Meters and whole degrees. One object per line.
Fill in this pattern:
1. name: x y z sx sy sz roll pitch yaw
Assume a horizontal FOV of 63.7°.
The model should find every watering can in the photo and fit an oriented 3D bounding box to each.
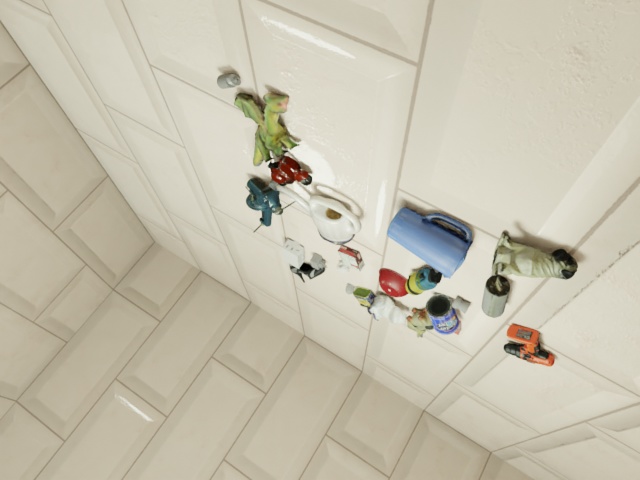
1. watering can: 0.006 -0.095 1.880 0.350 0.105 0.219 24 156 26

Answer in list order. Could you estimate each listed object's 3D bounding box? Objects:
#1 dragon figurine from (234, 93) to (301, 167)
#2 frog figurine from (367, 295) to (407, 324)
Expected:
1. dragon figurine: -0.194 -0.369 1.667 0.408 0.124 0.241 -10 113 58
2. frog figurine: 0.308 0.305 2.269 0.159 0.125 0.135 -2 126 32
